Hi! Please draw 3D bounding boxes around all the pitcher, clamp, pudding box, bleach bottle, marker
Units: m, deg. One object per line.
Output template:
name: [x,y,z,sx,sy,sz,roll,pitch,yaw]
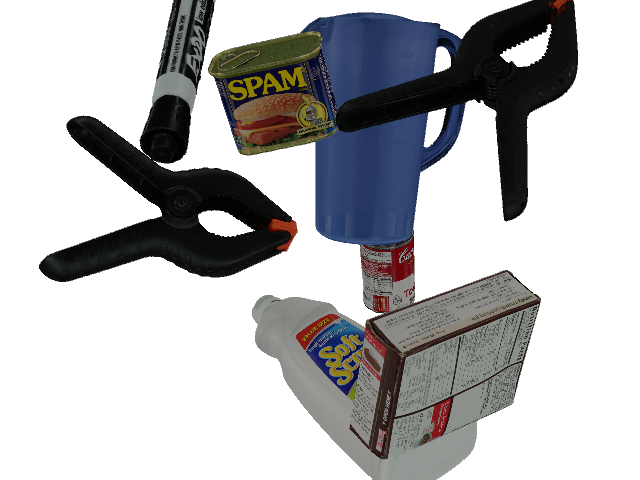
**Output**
pitcher: [0.065,-0.122,1.157,0.149,0.243,0.144,9,12,28]
clamp: [0.138,-0.112,0.812,0.165,0.209,0.036,39,-22,28]
pudding box: [0.076,0.076,0.654,0.113,0.090,0.039,-18,41,-31]
clamp: [-0.103,-0.027,0.727,0.171,0.120,0.039,3,-19,-18]
bleach bottle: [0.014,0.114,0.903,0.102,0.068,0.251,-24,35,-28]
marker: [-0.059,-0.076,0.454,0.020,0.121,0.020,1,-45,1]

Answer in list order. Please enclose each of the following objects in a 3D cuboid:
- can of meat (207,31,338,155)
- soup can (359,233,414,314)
can of meat: [-0.038,-0.129,0.947,0.102,0.084,0.057,-10,30,11]
soup can: [0.083,0.033,1.324,0.068,0.102,0.068,-3,33,2]
